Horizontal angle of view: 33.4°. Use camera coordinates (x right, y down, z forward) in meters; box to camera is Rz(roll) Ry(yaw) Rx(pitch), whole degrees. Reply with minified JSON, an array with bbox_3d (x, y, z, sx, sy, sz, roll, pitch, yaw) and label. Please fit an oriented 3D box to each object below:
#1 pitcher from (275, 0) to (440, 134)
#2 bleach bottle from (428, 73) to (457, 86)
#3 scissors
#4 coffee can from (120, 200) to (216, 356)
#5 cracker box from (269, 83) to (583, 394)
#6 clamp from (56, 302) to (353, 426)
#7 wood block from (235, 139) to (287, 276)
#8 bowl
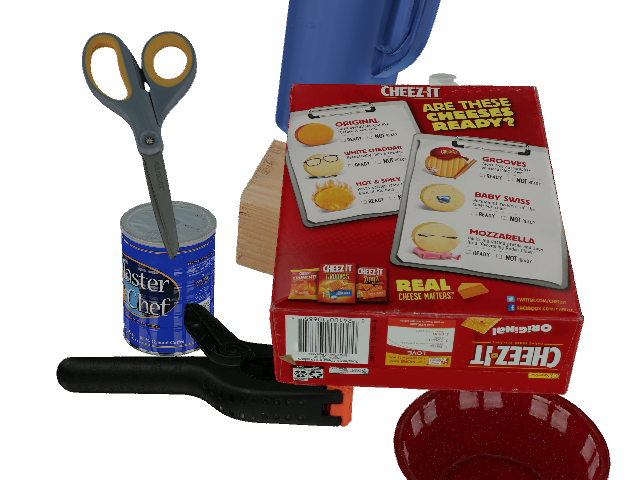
[{"bbox_3d":[0.035,-0.212,1.018,0.145,0.243,0.149,11,18,0],"label":"pitcher"},{"bbox_3d":[0.123,-0.059,1.193,0.102,0.251,0.068,-10,24,-27],"label":"bleach bottle"},{"bbox_3d":[-0.113,-0.085,0.802,0.096,0.202,0.016,-25,-23,-16],"label":"scissors"},{"bbox_3d":[-0.166,0.041,1.171,0.103,0.140,0.103,3,27,-2],"label":"coffee can"},{"bbox_3d":[0.058,-0.009,0.644,0.164,0.072,0.213,1,41,2],"label":"cracker box"},{"bbox_3d":[-0.066,0.094,0.801,0.210,0.036,0.164,9,19,22],"label":"clamp"},{"bbox_3d":[0.036,-0.005,0.970,0.206,0.091,0.090,18,46,9],"label":"wood block"},{"bbox_3d":[0.136,0.176,0.819,0.162,0.055,0.162,0,33,0],"label":"bowl"}]
